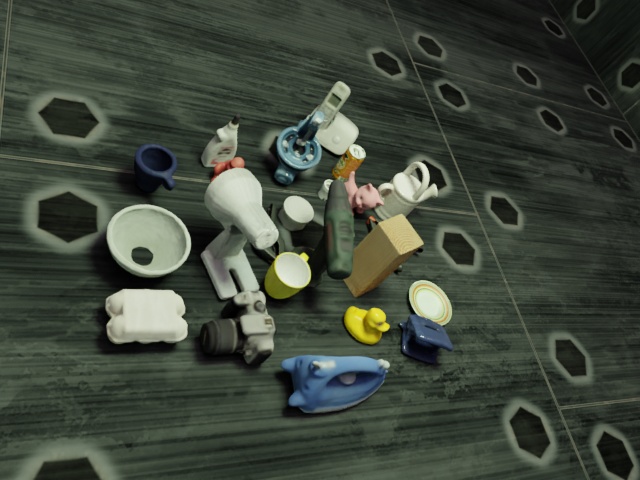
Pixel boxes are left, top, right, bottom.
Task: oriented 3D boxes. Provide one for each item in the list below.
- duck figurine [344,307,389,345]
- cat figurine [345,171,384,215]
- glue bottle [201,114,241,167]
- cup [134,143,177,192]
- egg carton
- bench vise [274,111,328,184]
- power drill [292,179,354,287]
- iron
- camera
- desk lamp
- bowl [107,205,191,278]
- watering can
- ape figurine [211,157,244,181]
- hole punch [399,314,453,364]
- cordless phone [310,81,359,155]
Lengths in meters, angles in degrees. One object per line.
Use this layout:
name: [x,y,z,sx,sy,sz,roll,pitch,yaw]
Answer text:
duck figurine: [0.113,0.186,1.327,0.104,0.086,0.078,39,46,-1]
cat figurine: [0.108,-0.125,1.533,0.067,0.117,0.127,-19,69,-39]
glue bottle: [-0.225,-0.241,1.374,0.078,0.173,0.037,-15,66,-38]
cup: [-0.364,-0.141,1.268,0.092,0.094,0.117,-26,74,-41]
egg carton: [-0.330,0.148,1.092,0.151,0.069,0.107,3,56,-30]
bench vise: [-0.048,-0.275,1.477,0.122,0.219,0.207,13,51,-23]
power drill: [0.012,0.005,1.314,0.076,0.208,0.229,9,53,-26]
iron: [0.057,0.276,1.187,0.259,0.141,0.118,3,56,-30]
camera: [-0.167,0.173,1.153,0.137,0.100,0.143,1,57,-31]
desk lamp: [-0.170,-0.015,1.212,0.118,0.213,0.203,-12,65,-37]
bowl: [-0.355,0.014,1.172,0.168,0.074,0.167,17,50,-21]
watering can: [0.242,-0.137,1.572,0.173,0.193,0.101,-18,68,-39]
ape figurine: [-0.212,-0.166,1.383,0.076,0.092,0.077,-28,75,-42]
hole punch: [0.256,0.228,1.381,0.109,0.091,0.101,21,49,-17]
cordless phone: [0.054,-0.344,1.616,0.148,0.184,0.094,34,46,-6]
